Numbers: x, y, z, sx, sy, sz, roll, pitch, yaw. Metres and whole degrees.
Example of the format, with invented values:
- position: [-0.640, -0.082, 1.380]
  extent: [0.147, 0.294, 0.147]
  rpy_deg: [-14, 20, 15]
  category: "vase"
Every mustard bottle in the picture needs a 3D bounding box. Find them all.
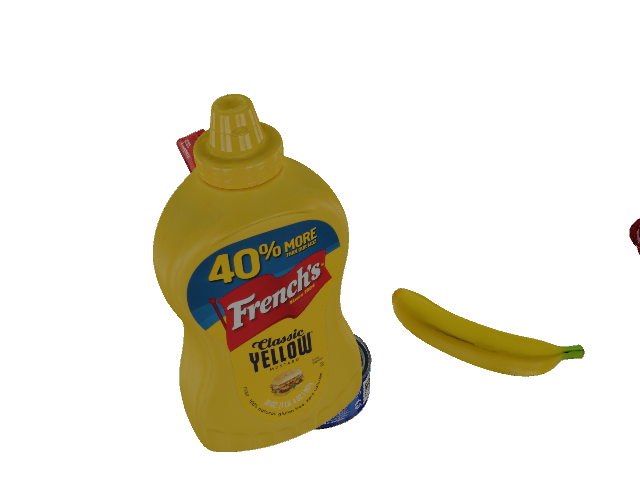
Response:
- position: [-0.032, 0.015, 0.526]
  extent: [0.096, 0.191, 0.058]
  rpy_deg: [-18, 38, -16]
  category: "mustard bottle"

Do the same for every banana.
- position: [0.133, 0.085, 0.963]
  extent: [0.198, 0.037, 0.069]
  rpy_deg: [19, 14, 34]
  category: "banana"

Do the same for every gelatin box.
- position: [-0.085, -0.040, 0.906]
  extent: [0.030, 0.073, 0.089]
  rpy_deg: [-29, -40, -2]
  category: "gelatin box"

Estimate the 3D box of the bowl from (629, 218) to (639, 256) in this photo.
- position: [0.414, 0.021, 1.150]
  extent: [0.162, 0.055, 0.162]
  rpy_deg: [-1, 25, 0]
  category: "bowl"

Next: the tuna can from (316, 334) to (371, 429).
- position: [-0.005, 0.099, 0.784]
  extent: [0.086, 0.034, 0.086]
  rpy_deg: [-1, 32, 0]
  category: "tuna can"
